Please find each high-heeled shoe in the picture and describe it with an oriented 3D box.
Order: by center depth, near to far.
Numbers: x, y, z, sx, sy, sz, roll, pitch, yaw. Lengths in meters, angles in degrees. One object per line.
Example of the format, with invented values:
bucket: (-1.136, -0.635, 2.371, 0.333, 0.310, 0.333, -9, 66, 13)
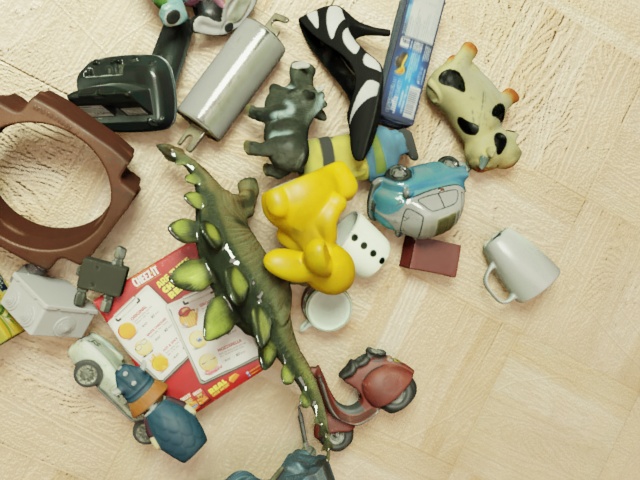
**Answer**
high-heeled shoe: (0.020, -0.231, 0.770, 0.145, 0.086, 0.248, 8, 69, 8)

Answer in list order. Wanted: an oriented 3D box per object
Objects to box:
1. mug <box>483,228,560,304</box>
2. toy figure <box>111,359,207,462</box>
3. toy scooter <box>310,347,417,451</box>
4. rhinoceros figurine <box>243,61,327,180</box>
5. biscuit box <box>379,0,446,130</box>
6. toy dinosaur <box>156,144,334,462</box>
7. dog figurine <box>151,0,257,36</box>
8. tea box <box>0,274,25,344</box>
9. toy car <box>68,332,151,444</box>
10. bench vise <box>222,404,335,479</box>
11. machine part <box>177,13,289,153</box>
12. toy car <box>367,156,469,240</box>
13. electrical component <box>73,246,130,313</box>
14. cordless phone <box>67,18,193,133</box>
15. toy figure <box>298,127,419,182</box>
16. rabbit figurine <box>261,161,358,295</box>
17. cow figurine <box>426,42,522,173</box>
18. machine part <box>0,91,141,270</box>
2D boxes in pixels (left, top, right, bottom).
mug: (0.304, 0.042, 0.856, 0.109, 0.081, 0.107, -39, 85, -1)
toy figure: (-0.219, 0.229, 0.722, 0.154, 0.064, 0.058, 48, 129, -1)
toy scooter: (0.050, 0.225, 0.825, 0.184, 0.075, 0.135, -36, 96, -1)
rhinoceros figurine: (-0.044, -0.178, 0.770, 0.112, 0.073, 0.190, -11, 55, 27)
biscuit box: (0.133, -0.273, 0.823, 0.059, 0.063, 0.202, 15, 90, -9)
toy dinosaur: (-0.093, 0.064, 0.727, 0.105, 0.198, 0.471, -35, 90, 28)
dog figurine: (-0.209, -0.399, 0.749, 0.219, 0.191, 0.108, 52, 123, 17)
tea box: (-0.479, 0.071, 0.729, 0.068, 0.098, 0.169, -32, 98, -6)
toy car: (-0.279, 0.217, 0.774, 0.056, 0.073, 0.201, -43, 97, -4)
bench vise: (-0.104, 0.369, 0.773, 0.241, 0.224, 0.128, -13, 112, 24)
machine part: (-0.129, -0.231, 0.780, 0.079, 0.079, 0.243, 35, 87, -8)
toy car: (0.157, -0.053, 0.800, 0.162, 0.109, 0.103, -14, 55, -14)
electrical component: (-0.293, 0.048, 0.720, 0.063, 0.021, 0.094, 18, 97, -9)
cordless phone: (-0.260, -0.247, 0.764, 0.147, 0.088, 0.184, 3, 66, 21)
toy figure: (0.053, -0.126, 0.809, 0.180, 0.082, 0.089, -21, 87, -3)
rabbit figurine: (-0.001, -0.002, 0.711, 0.122, 0.162, 0.173, -16, 104, 21)
cow figurine: (0.241, -0.188, 0.832, 0.127, 0.085, 0.195, -45, 100, -10)
machine part: (-0.362, -0.079, 0.716, 0.201, 0.087, 0.201, 36, 101, -21)
